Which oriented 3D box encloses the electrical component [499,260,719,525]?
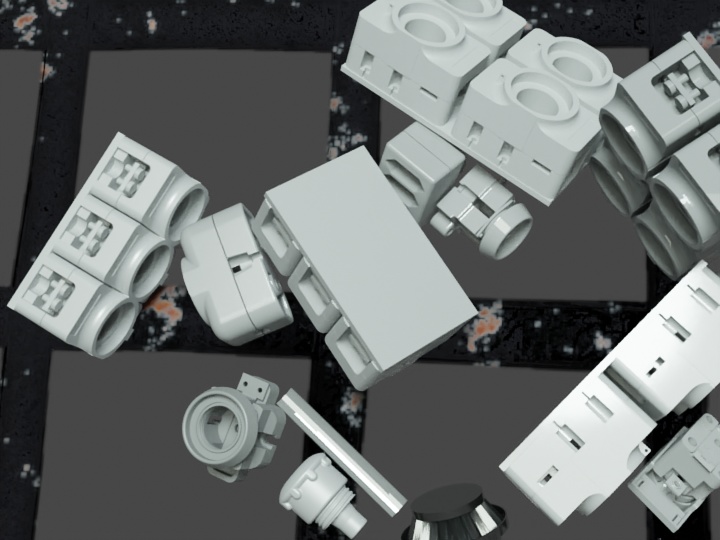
[{"bbox_3d":[0.182,0.090,0.727,0.186,0.105,0.060,-45,75,-3],"label":"electrical component"}]

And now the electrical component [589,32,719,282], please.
[{"bbox_3d":[0.211,-0.063,0.714,0.060,0.186,0.105,-33,75,0],"label":"electrical component"}]

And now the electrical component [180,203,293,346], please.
[{"bbox_3d":[-0.097,0.006,0.814,0.059,0.053,0.095,-23,75,3],"label":"electrical component"}]

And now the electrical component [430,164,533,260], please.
[{"bbox_3d":[0.095,-0.040,0.801,0.066,0.048,0.055,-45,68,-3],"label":"electrical component"}]

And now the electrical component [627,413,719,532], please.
[{"bbox_3d":[0.223,0.133,0.726,0.042,0.063,0.081,45,46,15],"label":"electrical component"}]

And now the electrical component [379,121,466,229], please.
[{"bbox_3d":[0.054,-0.079,0.809,0.047,0.065,0.077,41,57,15],"label":"electrical component"}]

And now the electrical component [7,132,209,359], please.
[{"bbox_3d":[-0.182,-0.014,0.813,0.062,0.089,0.150,29,83,14],"label":"electrical component"}]

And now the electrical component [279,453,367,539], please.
[{"bbox_3d":[-0.024,0.166,0.774,0.062,0.048,0.048,41,86,8],"label":"electrical component"}]

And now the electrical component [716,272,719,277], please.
[{"bbox_3d":[0.275,0.023,0.761,0.078,0.040,0.040,26,83,13],"label":"electrical component"}]

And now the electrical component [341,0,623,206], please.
[{"bbox_3d":[0.096,-0.143,0.789,0.186,0.060,0.105,35,49,14],"label":"electrical component"}]

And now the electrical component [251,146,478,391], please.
[{"bbox_3d":[0.000,0.000,0.781,0.089,0.061,0.150,-29,79,-27],"label":"electrical component"}]

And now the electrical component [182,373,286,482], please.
[{"bbox_3d":[-0.093,0.115,0.782,0.058,0.057,0.078,20,88,21],"label":"electrical component"}]
